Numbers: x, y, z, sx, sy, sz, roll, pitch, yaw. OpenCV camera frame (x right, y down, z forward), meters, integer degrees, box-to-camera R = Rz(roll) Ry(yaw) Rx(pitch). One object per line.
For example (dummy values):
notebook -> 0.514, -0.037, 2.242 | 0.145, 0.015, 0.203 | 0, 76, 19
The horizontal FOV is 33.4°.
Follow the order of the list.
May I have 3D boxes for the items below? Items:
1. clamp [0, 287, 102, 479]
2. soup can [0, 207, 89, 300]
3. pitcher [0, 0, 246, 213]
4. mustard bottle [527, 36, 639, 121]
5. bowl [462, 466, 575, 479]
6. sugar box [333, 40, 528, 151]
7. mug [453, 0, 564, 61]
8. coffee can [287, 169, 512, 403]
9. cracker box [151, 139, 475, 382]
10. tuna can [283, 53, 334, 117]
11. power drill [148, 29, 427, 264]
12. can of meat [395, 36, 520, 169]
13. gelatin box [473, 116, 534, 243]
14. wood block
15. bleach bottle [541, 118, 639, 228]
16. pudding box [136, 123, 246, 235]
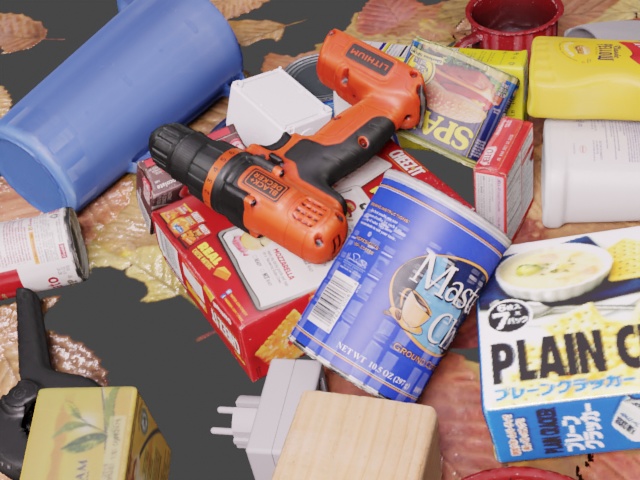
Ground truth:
clamp -> -0.231, 0.130, 0.797 | 0.164, 0.036, 0.210 | -37, 51, -27
soup can -> -0.255, 0.013, 0.910 | 0.102, 0.068, 0.068 | -12, 42, -4
pitcher -> -0.186, -0.126, 1.021 | 0.149, 0.145, 0.242 | 12, 48, 40
mustard bottle -> 0.273, -0.135, 0.897 | 0.192, 0.058, 0.096 | 4, 34, 11
bowl -> 0.114, 0.213, 0.600 | 0.162, 0.055, 0.162 | 5, 61, -10
sugar box -> 0.100, -0.130, 0.980 | 0.176, 0.093, 0.048 | 5, 32, 16
mug -> 0.179, -0.186, 1.039 | 0.117, 0.081, 0.093 | -25, 44, -17
coffee can -> 0.056, 0.035, 0.754 | 0.103, 0.102, 0.140 | 30, 89, 36
cracker box -> -0.006, 0.001, 0.875 | 0.213, 0.072, 0.164 | -26, 45, -19
tuna can -> 0.004, -0.152, 1.070 | 0.086, 0.034, 0.086 | -5, 42, 5
power drill -> -0.019, -0.084, 0.848 | 0.185, 0.057, 0.187 | 32, 65, 22
can of meat -> 0.110, -0.117, 0.910 | 0.102, 0.084, 0.057 | 26, 10, 14
gelatin box -> 0.152, -0.045, 0.881 | 0.030, 0.089, 0.073 | 12, 46, 24
wood block -> 0.010, 0.200, 0.634 | 0.090, 0.091, 0.206 | 5, 43, 16
bleach bottle -> 0.313, -0.056, 0.884 | 0.251, 0.068, 0.102 | 2, 42, 10
pudding box -> -0.112, -0.051, 0.924 | 0.090, 0.114, 0.039 | -23, 82, -16
